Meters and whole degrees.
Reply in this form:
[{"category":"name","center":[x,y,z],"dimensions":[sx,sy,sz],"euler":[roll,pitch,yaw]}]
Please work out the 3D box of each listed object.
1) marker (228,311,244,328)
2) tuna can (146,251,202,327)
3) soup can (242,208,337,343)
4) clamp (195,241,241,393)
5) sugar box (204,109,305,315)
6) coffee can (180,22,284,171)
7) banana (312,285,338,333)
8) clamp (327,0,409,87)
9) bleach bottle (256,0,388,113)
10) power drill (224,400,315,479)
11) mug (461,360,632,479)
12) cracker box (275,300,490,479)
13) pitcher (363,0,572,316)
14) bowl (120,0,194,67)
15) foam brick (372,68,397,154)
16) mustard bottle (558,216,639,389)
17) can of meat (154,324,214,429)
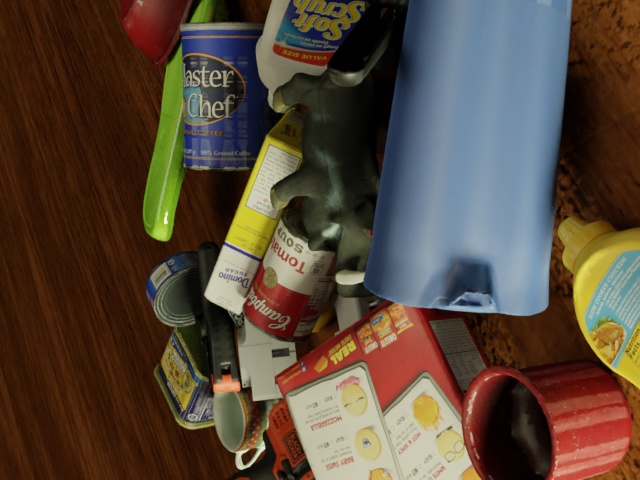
[{"category":"marker","center":[-0.079,0.096,1.158],"dimensions":[0.121,0.020,0.020],"euler":[57,138,37]},{"category":"tuna can","center":[-0.152,0.055,1.204],"dimensions":[0.034,0.086,0.086],"euler":[53,136,43]},{"category":"soup can","center":[-0.020,0.031,0.948],"dimensions":[0.069,0.068,0.102],"euler":[49,125,42]},{"category":"clamp","center":[-0.109,0.085,1.118],"dimensions":[0.171,0.039,0.120],"euler":[-117,21,-55]},{"category":"sugar box","center":[-0.051,-0.027,0.990],"dimensions":[0.048,0.093,0.176],"euler":[27,115,2]},{"category":"coffee can","center":[-0.086,-0.142,1.055],"dimensions":[0.103,0.102,0.140],"euler":[13,106,56]},{"category":"banana","center":[0.002,0.013,1.002],"dimensions":[0.070,0.037,0.198],"euler":[41,127,47]},{"category":"clamp","center":[0.055,-0.186,0.775],"dimensions":[0.036,0.209,0.164],"euler":[16,97,12]},{"category":"bleach bottle","center":[0.010,-0.198,0.920],"dimensions":[0.251,0.102,0.068],"euler":[119,170,-51]},{"category":"power drill","center":[-0.053,0.266,1.022],"dimensions":[0.188,0.057,0.184],"euler":[-38,41,8]},{"category":"mug","center":[0.159,0.139,0.735],"dimensions":[0.093,0.081,0.117],"euler":[-1,94,57]},{"category":"cracker box","center":[0.074,0.165,0.837],"dimensions":[0.164,0.071,0.214],"euler":[-38,68,35]},{"category":"pitcher","center":[0.107,-0.076,0.758],"dimensions":[0.149,0.144,0.243],"euler":[16,104,43]},{"category":"bowl","center":[-0.179,-0.275,1.175],"dimensions":[0.162,0.055,0.162],"euler":[-48,33,46]},{"category":"foam brick","center":[0.037,-0.118,0.914],"dimensions":[0.051,0.052,0.078],"euler":[55,137,38]},{"category":"mustard bottle","center":[0.212,0.048,0.660],"dimensions":[0.192,0.058,0.096],"euler":[52,134,40]},{"category":"can of meat","center":[-0.143,0.152,1.233],"dimensions":[0.102,0.057,0.084],"euler":[57,136,36]}]
